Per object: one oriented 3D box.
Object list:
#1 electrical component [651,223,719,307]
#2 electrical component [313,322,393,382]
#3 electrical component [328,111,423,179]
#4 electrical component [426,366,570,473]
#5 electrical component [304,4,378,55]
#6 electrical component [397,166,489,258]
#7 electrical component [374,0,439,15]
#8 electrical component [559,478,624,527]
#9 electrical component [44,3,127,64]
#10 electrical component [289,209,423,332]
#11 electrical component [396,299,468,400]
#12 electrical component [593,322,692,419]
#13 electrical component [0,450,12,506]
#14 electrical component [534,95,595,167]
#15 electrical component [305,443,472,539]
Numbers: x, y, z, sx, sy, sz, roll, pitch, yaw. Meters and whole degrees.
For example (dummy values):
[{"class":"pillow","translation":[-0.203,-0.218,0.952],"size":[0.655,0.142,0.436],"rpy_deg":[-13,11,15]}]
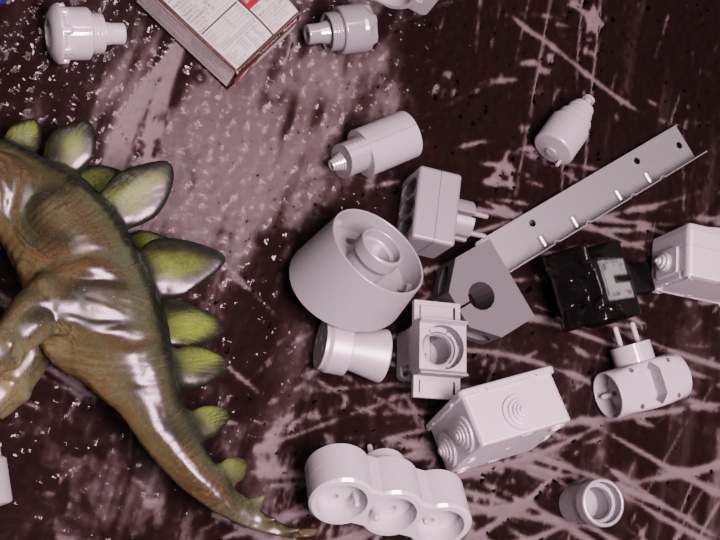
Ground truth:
[{"class":"electrical component","translation":[0.318,-0.009,1.008],"size":[0.096,0.062,0.061],"rpy_deg":[11,73,-17]},{"class":"electrical component","translation":[-0.006,0.066,0.884],"size":[0.055,0.045,0.045],"rpy_deg":[12,73,-16]},{"class":"electrical component","translation":[0.009,-0.104,0.933],"size":[0.081,0.043,0.043],"rpy_deg":[-25,86,-23]},{"class":"electrical component","translation":[0.113,0.125,0.883],"size":[0.100,0.099,0.048],"rpy_deg":[-12,68,-22]},{"class":"electrical component","translation":[-0.018,-0.211,0.951],"size":[0.062,0.043,0.043],"rpy_deg":[-12,81,-20]},{"class":"electrical component","translation":[0.077,-0.046,0.940],"size":[0.077,0.047,0.065],"rpy_deg":[12,73,-15]},{"class":"electrical component","translation":[0.035,-0.278,0.982],"size":[0.089,0.050,0.055],"rpy_deg":[24,70,-12]},{"class":"electrical component","translation":[0.197,0.200,0.920],"size":[0.040,0.046,0.040],"rpy_deg":[5,75,-18]},{"class":"electrical component","translation":[-0.222,-0.192,0.874],"size":[0.062,0.048,0.048],"rpy_deg":[-7,79,-27]},{"class":"electrical component","translation":[0.000,0.000,0.885],"size":[0.099,0.064,0.099],"rpy_deg":[27,36,-22]},{"class":"electrical component","translation":[0.059,0.069,0.896],"size":[0.042,0.064,0.081],"rpy_deg":[7,74,-17]},{"class":"electrical component","translation":[0.249,0.087,0.969],"size":[0.077,0.043,0.079],"rpy_deg":[-12,81,-22]},{"class":"electrical component","translation":[-0.275,0.139,0.773],"size":[0.040,0.040,0.078],"rpy_deg":[-8,79,-21]},{"class":"electrical component","translation":[0.196,-0.134,1.008],"size":[0.040,0.040,0.078],"rpy_deg":[40,67,-6]},{"class":"electrical component","translation":[0.021,0.169,0.863],"size":[0.138,0.052,0.073],"rpy_deg":[18,31,-21]}]
